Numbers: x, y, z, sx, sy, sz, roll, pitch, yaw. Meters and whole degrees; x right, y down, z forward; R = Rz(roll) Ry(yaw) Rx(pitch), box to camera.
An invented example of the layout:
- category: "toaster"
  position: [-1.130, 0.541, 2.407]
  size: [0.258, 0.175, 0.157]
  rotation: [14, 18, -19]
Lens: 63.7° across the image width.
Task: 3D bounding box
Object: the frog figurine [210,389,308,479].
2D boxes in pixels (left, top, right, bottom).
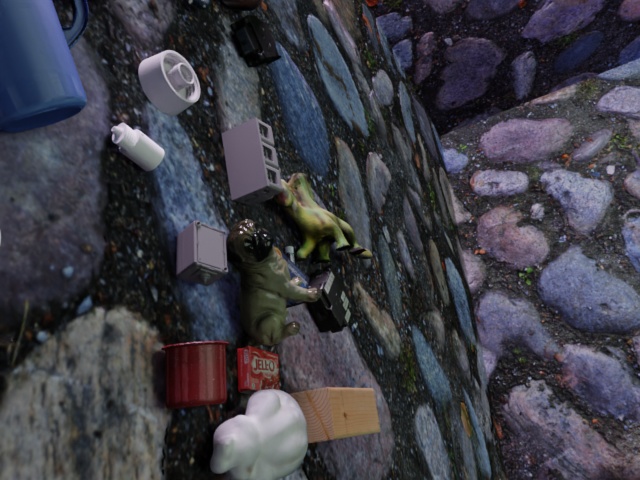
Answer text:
- category: "frog figurine"
  position: [-0.089, 0.294, 0.771]
  size: [0.157, 0.123, 0.139]
  rotation: [46, 52, -64]

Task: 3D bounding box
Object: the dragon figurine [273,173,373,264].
- category: "dragon figurine"
  position: [0.004, -0.063, 1.261]
  size: [0.409, 0.121, 0.246]
  rotation: [12, 54, -64]

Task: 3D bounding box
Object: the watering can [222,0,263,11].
- category: "watering can"
  position: [-0.200, -0.681, 1.292]
  size: [0.349, 0.104, 0.224]
  rotation: [-21, 95, -78]
